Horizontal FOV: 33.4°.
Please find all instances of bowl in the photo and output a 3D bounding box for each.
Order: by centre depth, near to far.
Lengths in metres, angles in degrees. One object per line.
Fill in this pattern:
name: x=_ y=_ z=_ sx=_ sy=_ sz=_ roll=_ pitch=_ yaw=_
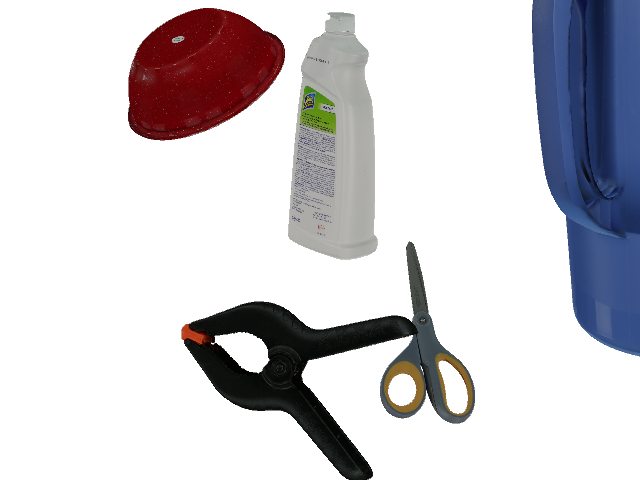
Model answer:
bowl: x=-0.117 y=-0.164 z=0.977 sx=0.162 sy=0.162 sz=0.055 roll=0 pitch=-44 yaw=32

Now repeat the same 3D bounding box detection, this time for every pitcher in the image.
pitcher: x=0.179 y=-0.060 z=0.559 sx=0.149 sy=0.243 sz=0.145 roll=-5 pitch=22 yaw=4

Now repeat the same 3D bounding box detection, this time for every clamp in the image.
clamp: x=-0.021 y=0.102 z=0.771 sx=0.172 sy=0.120 sz=0.039 roll=9 pitch=-6 yaw=18

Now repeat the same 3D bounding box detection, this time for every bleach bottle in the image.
bleach bottle: x=0.019 y=-0.113 z=1.137 sx=0.103 sy=0.251 sz=0.067 roll=20 pitch=24 yaw=39

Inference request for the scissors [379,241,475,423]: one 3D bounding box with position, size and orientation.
scissors: x=0.083 y=0.091 z=1.025 sx=0.096 sy=0.202 sz=0.016 roll=-15 pitch=-34 yaw=-13
